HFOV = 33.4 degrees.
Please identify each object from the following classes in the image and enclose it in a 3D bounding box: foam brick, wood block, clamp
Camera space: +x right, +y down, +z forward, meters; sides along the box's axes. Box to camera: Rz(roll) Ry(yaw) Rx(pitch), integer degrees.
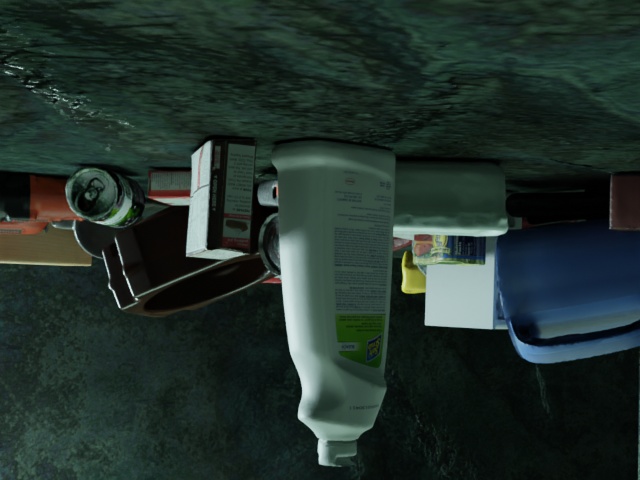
[{"bbox_3d":[0.308,-0.034,0.967,0.078,0.051,0.052,0,177,32],"label":"foam brick"},{"bbox_3d":[-0.410,-0.015,1.394,0.205,0.091,0.090,3,177,-35],"label":"wood block"},{"bbox_3d":[-0.015,-0.045,1.074,0.165,0.036,0.209,0,-179,22],"label":"clamp"},{"bbox_3d":[0.274,-0.036,1.087,0.172,0.039,0.120,-7,179,30],"label":"clamp"}]

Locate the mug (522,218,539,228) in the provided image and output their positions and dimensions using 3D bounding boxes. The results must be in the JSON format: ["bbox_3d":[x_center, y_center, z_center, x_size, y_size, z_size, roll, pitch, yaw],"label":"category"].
[{"bbox_3d":[0.236,-0.011,1.242,0.082,0.093,0.117,6,150,44],"label":"mug"}]

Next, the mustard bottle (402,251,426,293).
[{"bbox_3d":[0.214,0.047,1.515,0.192,0.058,0.096,1,-171,8],"label":"mustard bottle"}]

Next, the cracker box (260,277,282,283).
[{"bbox_3d":[-0.122,0.007,1.454,0.214,0.072,0.164,1,-165,13],"label":"cracker box"}]

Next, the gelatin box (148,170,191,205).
[{"bbox_3d":[-0.125,-0.053,1.069,0.073,0.030,0.089,0,177,8],"label":"gelatin box"}]

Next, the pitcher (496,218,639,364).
[{"bbox_3d":[0.300,0.043,1.039,0.243,0.149,0.144,-11,164,22],"label":"pitcher"}]

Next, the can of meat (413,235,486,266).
[{"bbox_3d":[0.135,-0.016,1.111,0.057,0.084,0.102,2,177,-17],"label":"can of meat"}]

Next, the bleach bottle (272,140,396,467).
[{"bbox_3d":[0.010,0.052,0.845,0.102,0.251,0.068,4,176,-40],"label":"bleach bottle"}]

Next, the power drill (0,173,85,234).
[{"bbox_3d":[-0.359,-0.039,1.190,0.184,0.057,0.188,3,177,-23],"label":"power drill"}]

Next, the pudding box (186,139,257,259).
[{"bbox_3d":[-0.081,-0.031,0.859,0.039,0.090,0.114,3,177,-13],"label":"pudding box"}]

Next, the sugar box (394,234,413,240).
[{"bbox_3d":[0.104,-0.027,1.248,0.094,0.048,0.175,-1,170,40],"label":"sugar box"}]

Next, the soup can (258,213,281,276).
[{"bbox_3d":[-0.008,0.001,1.159,0.069,0.068,0.102,-1,-177,43],"label":"soup can"}]

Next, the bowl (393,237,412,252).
[{"bbox_3d":[0.049,-0.006,1.408,0.162,0.055,0.162,-15,172,-2],"label":"bowl"}]

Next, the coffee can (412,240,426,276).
[{"bbox_3d":[0.191,0.009,1.391,0.103,0.103,0.140,0,177,25],"label":"coffee can"}]
